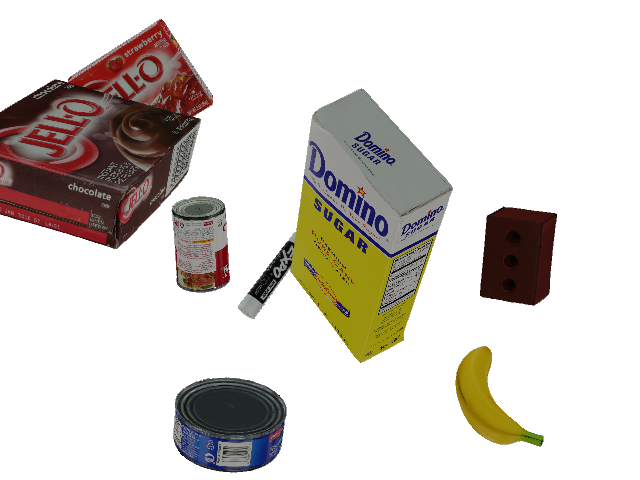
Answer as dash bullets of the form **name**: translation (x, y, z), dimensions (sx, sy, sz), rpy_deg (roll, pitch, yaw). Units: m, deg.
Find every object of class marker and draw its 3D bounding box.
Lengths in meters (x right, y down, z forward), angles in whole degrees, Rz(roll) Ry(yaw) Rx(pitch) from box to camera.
- **marker**: translation (-0.034, 0.020, 0.997), dimensions (0.020, 0.121, 0.020), rpy_deg (34, -16, 11)

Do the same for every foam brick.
- **foam brick**: translation (0.178, 0.013, 0.961), dimensions (0.053, 0.078, 0.051), rpy_deg (9, 16, 25)

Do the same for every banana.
- **banana**: translation (0.189, 0.179, 1.225), dimensions (0.069, 0.037, 0.198), rpy_deg (10, 25, -15)

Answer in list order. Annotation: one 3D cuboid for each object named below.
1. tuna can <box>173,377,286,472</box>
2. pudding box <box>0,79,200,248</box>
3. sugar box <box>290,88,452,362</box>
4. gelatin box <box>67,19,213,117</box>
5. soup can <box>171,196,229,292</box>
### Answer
- **tuna can**: translation (-0.070, 0.141, 0.820), dimensions (0.086, 0.034, 0.086), rpy_deg (6, 22, -3)
- **pudding box**: translation (-0.124, -0.043, 0.555), dimensions (0.090, 0.039, 0.113), rpy_deg (17, 25, 6)
- **sugar box**: translation (0.026, -0.004, 0.691), dimensions (0.048, 0.093, 0.176), rpy_deg (-28, -28, -21)
- **gelatin box**: translation (-0.138, -0.114, 0.814), dimensions (0.089, 0.073, 0.030), rpy_deg (-31, 19, 7)
- **soup can**: translation (-0.149, 0.004, 1.329), dimensions (0.068, 0.102, 0.068), rpy_deg (-1, 25, 0)
